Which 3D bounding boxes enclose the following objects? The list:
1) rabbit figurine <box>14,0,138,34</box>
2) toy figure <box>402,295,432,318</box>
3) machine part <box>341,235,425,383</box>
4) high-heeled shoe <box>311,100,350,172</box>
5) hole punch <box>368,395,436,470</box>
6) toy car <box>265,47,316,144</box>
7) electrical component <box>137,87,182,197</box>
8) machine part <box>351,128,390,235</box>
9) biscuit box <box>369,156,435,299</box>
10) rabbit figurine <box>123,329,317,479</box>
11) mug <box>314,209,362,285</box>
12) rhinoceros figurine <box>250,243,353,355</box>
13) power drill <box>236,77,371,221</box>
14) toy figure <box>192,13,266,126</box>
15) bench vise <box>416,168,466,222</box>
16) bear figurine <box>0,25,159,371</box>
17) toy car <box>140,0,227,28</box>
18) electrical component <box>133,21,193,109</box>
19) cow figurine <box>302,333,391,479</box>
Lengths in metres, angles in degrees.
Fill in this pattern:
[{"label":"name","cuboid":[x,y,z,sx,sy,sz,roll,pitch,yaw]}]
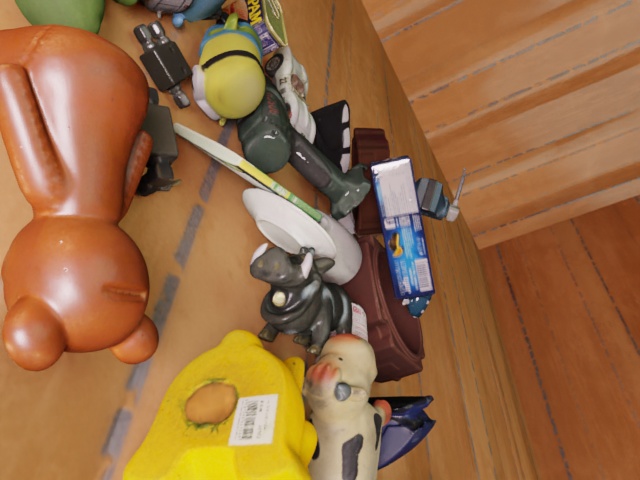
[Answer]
[{"label":"rabbit figurine","cuboid":[-0.196,-0.242,0.432,0.159,0.121,0.170,41,48,-45]},{"label":"toy figure","cuboid":[0.148,0.046,0.859,0.064,0.058,0.154,2,64,-26]},{"label":"machine part","cuboid":[0.091,0.109,0.852,0.200,0.087,0.201,44,30,-49]},{"label":"high-heeled shoe","cuboid":[0.031,-0.170,0.994,0.249,0.086,0.145,-62,134,-61]},{"label":"hole punch","cuboid":[0.082,0.240,0.667,0.142,0.116,0.092,27,54,-61]},{"label":"toy car","cuboid":[-0.046,-0.232,0.882,0.073,0.056,0.202,41,33,-52]},{"label":"electrical component","cuboid":[-0.158,-0.085,0.473,0.078,0.045,0.102,-9,74,-41]},{"label":"machine part","cuboid":[0.084,-0.097,0.885,0.179,0.056,0.179,-12,100,-89]},{"label":"biscuit box","cuboid":[0.119,-0.018,0.777,0.063,0.059,0.202,-69,148,-77]},{"label":"rabbit figurine","cuboid":[-0.057,0.165,0.419,0.162,0.122,0.173,-99,172,-55]},{"label":"mug","cuboid":[-0.001,-0.002,0.719,0.110,0.081,0.107,45,-6,28]},{"label":"rhinoceros figurine","cuboid":[-0.013,0.065,0.583,0.190,0.073,0.112,41,65,-59]},{"label":"power drill","cuboid":[-0.026,-0.133,0.737,0.207,0.086,0.232,43,21,-24]},{"label":"toy figure","cuboid":[-0.108,-0.220,0.664,0.082,0.089,0.180,44,33,-33]},{"label":"bench vise","cuboid":[0.175,-0.081,1.141,0.240,0.224,0.129,96,0,-80]},{"label":"bear figurine","cuboid":[-0.163,-0.022,0.330,0.120,0.132,0.195,13,77,-65]},{"label":"toy car","cuboid":[-0.154,-0.294,0.588,0.103,0.162,0.109,-31,113,-25]},{"label":"electrical component","cuboid":[-0.165,-0.190,0.584,0.094,0.021,0.063,61,21,-20]},{"label":"cow figurine","cuboid":[0.018,0.189,0.531,0.127,0.086,0.194,12,82,-63]}]
